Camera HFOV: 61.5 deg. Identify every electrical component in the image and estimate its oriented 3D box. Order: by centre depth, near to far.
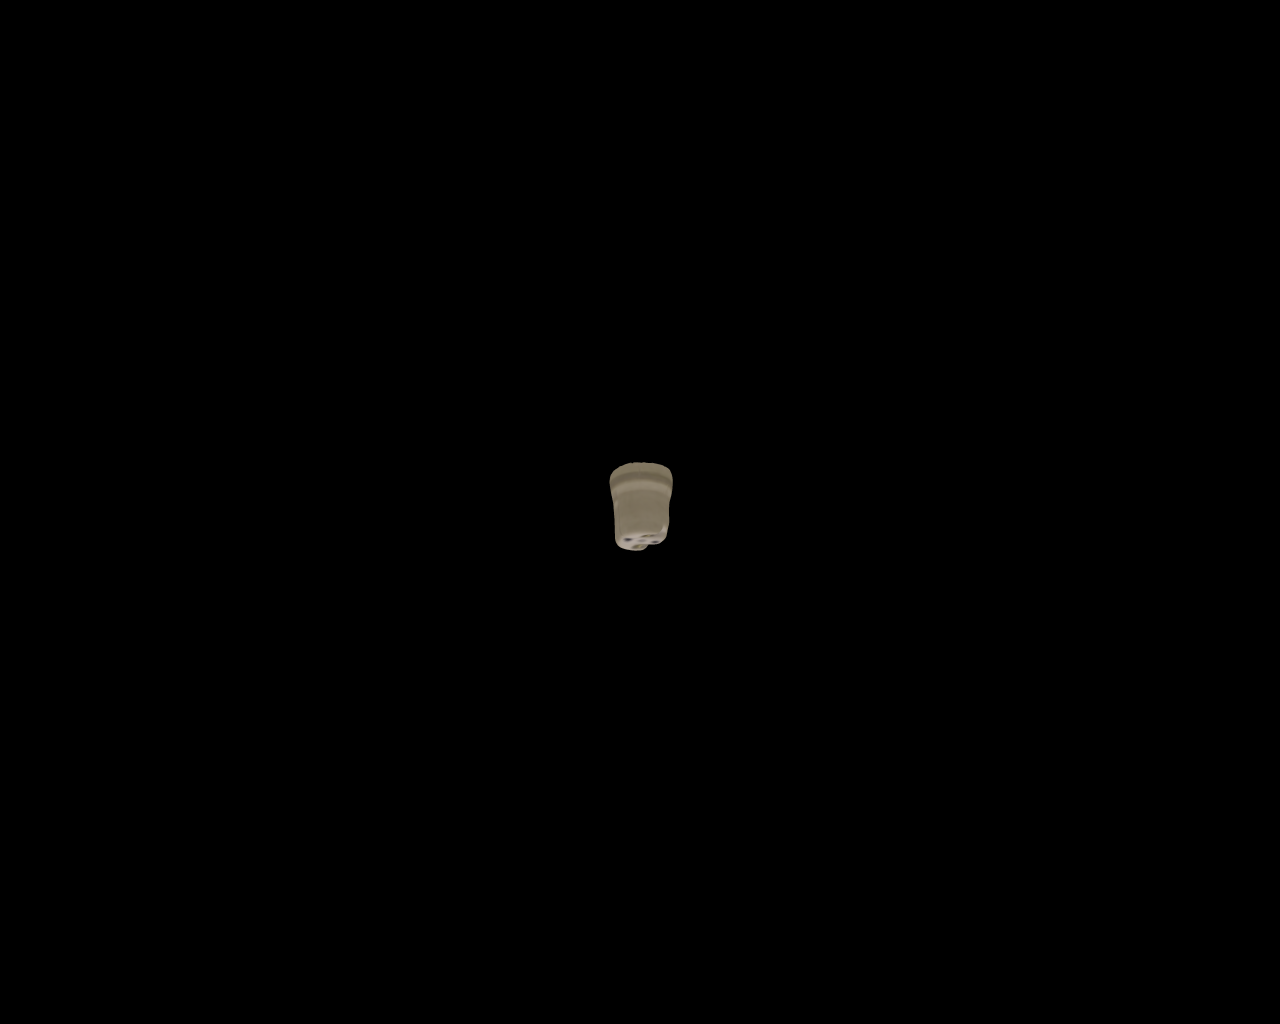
[{"bbox_3d":[0.001,-0.003,0.650,0.040,0.046,0.040,0,-24,0],"label":"electrical component"}]
